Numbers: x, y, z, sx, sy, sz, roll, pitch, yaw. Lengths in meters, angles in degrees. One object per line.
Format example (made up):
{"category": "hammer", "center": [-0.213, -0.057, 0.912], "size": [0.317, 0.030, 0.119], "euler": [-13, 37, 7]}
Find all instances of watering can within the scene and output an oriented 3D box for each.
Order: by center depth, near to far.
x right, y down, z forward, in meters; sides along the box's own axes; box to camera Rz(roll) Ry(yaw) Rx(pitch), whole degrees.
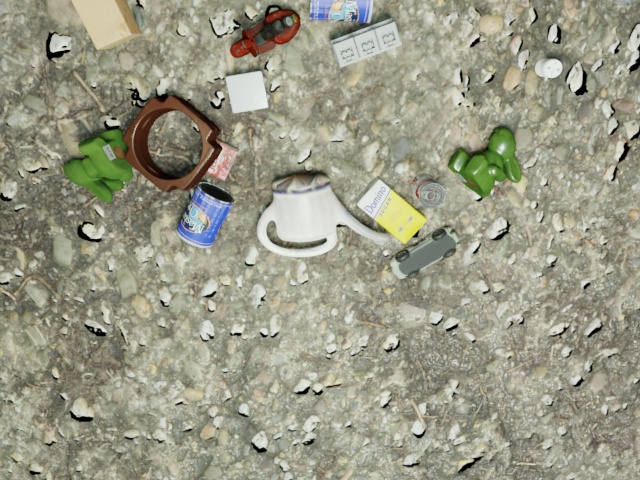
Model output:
{"category": "watering can", "center": [0.004, -0.067, 1.338], "size": [0.348, 0.105, 0.221], "euler": [-6, 109, 0]}
